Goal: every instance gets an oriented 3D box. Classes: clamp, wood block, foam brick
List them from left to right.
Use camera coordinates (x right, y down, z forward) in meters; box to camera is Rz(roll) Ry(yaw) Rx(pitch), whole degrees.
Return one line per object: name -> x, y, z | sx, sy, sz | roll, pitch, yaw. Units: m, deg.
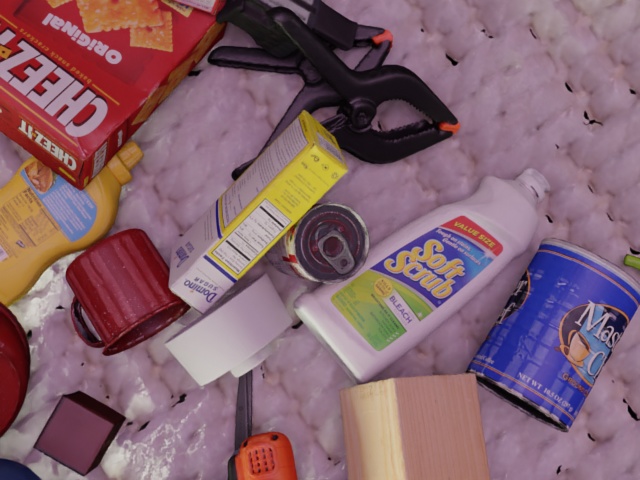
foam brick -> -0.207, 0.167, 0.926 | 0.051, 0.078, 0.053 | 29, 85, 0
clamp -> -0.017, -0.160, 0.994 | 0.171, 0.039, 0.120 | -34, 92, -4
clamp -> 0.029, -0.125, 0.957 | 0.209, 0.036, 0.165 | -2, 119, -18
wood block -> 0.086, 0.222, 0.904 | 0.090, 0.090, 0.206 | 1, 76, -32

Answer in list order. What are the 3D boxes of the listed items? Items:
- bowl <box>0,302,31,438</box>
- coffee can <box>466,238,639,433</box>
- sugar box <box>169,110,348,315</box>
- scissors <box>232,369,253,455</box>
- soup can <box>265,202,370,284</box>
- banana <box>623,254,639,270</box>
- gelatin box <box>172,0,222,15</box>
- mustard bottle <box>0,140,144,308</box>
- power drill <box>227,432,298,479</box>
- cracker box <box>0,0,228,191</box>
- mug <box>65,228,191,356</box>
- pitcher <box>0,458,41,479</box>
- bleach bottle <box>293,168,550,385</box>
bowl -> -0.305, 0.124, 0.890 | 0.161, 0.055, 0.162 | -14, 112, -39
coffee can -> 0.208, 0.083, 0.943 | 0.103, 0.103, 0.140 | 32, 83, 1
sugar box -> -0.055, -0.024, 0.911 | 0.048, 0.093, 0.176 | 39, 104, -19
scissors -> -0.054, 0.209, 0.947 | 0.096, 0.016, 0.202 | 13, 82, 22
soup can -> -0.006, 0.001, 0.935 | 0.068, 0.102, 0.068 | -1, 92, -19
banana -> 0.333, 0.104, 0.982 | 0.070, 0.037, 0.198 | -12, 82, 14
gelatin box -> -0.123, -0.246, 0.933 | 0.089, 0.030, 0.073 | 16, 59, -12
mustard bottle -> -0.241, -0.028, 0.957 | 0.191, 0.058, 0.096 | -37, 87, -6
power drill -> -0.097, 0.268, 0.902 | 0.188, 0.057, 0.184 | -13, 70, 7
cracker box -> -0.205, -0.176, 0.940 | 0.164, 0.072, 0.213 | 37, 63, 2
mug -> -0.178, 0.050, 0.943 | 0.117, 0.093, 0.081 | -38, 80, 30
pitcher -> -0.270, 0.235, 0.831 | 0.145, 0.243, 0.149 | -40, 87, -7
bleach bottle -> 0.102, 0.017, 0.967 | 0.250, 0.068, 0.102 | -40, 86, -9
